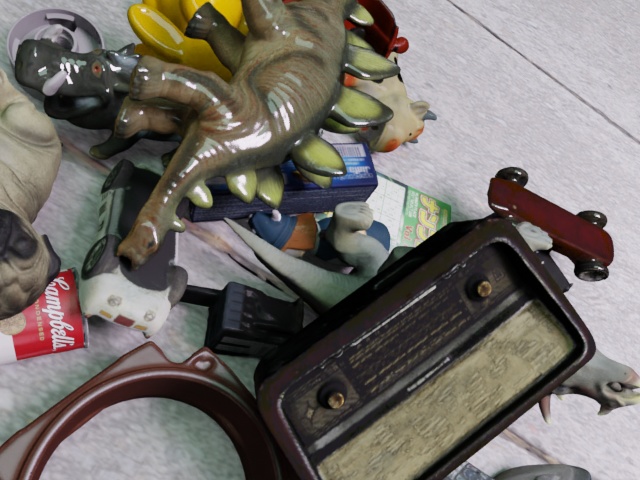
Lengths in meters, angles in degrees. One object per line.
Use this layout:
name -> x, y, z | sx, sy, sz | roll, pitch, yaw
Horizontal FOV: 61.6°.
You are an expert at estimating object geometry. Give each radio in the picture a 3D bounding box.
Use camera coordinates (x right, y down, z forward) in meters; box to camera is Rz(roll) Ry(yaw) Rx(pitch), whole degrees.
radio -> 0.071, 0.090, 0.397 | 0.229, 0.073, 0.131 | -34, 95, -10

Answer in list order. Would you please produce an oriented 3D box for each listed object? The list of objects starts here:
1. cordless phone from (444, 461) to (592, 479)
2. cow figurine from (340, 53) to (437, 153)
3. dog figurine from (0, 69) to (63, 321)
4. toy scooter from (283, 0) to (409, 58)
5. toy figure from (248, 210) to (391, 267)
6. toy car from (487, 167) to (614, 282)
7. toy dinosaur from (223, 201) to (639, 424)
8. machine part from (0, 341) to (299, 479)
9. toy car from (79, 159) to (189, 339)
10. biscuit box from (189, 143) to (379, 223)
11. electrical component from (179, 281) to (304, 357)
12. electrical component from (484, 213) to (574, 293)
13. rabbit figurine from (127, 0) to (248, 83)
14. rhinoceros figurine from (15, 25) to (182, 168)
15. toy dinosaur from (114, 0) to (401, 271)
cordless phone -> 0.152, 0.228, 0.517 | 0.184, 0.088, 0.146 | 29, 19, 31
cow figurine -> 0.077, -0.198, 0.710 | 0.127, 0.085, 0.195 | 5, 61, -16
dog figurine -> -0.242, -0.028, 0.423 | 0.191, 0.121, 0.172 | 46, 39, 12
toy scooter -> 0.028, -0.250, 0.633 | 0.135, 0.075, 0.184 | 43, 52, 15
toy figure -> -0.001, -0.003, 0.574 | 0.154, 0.064, 0.058 | 4, 52, -20
toy car -> 0.277, -0.017, 0.653 | 0.202, 0.053, 0.089 | 21, 66, -19
toy dinosaur -> 0.103, 0.073, 0.540 | 0.405, 0.192, 0.131 | 10, 30, -1
machine part -> -0.123, 0.194, 0.397 | 0.201, 0.087, 0.201 | -37, 85, -36
toy car -> -0.159, -0.003, 0.470 | 0.073, 0.056, 0.202 | 30, 26, -31
biscuit box -> -0.040, -0.064, 0.580 | 0.203, 0.062, 0.059 | -5, 65, -22
electrical component -> -0.080, 0.072, 0.490 | 0.119, 0.075, 0.048 | 16, 57, -22
electrical component -> 0.239, 0.031, 0.677 | 0.115, 0.058, 0.134 | -25, 77, -36
rabbit figurine -> -0.131, -0.230, 0.601 | 0.162, 0.122, 0.173 | -9, 69, -25
rhinoceros figurine -> -0.187, -0.132, 0.514 | 0.190, 0.112, 0.073 | 11, 60, -41
toy dinosaur -> -0.029, -0.160, 0.499 | 0.198, 0.105, 0.471 | 36, 63, -18
